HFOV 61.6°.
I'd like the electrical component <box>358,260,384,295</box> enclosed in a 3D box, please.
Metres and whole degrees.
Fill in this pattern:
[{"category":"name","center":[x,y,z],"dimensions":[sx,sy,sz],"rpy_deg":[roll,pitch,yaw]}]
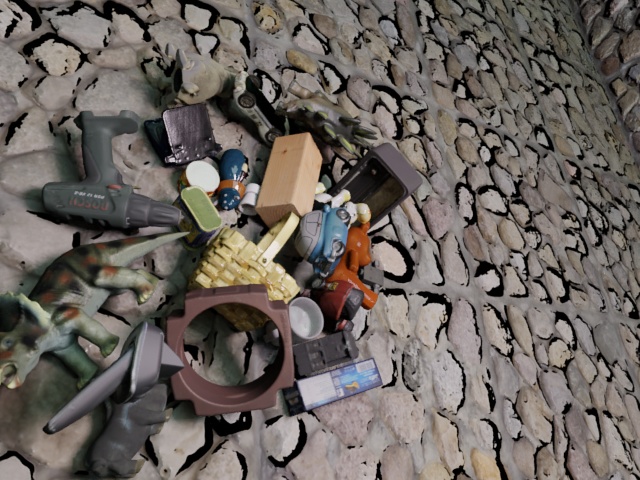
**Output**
[{"category":"electrical component","center":[0.119,0.084,1.261],"dimensions":[0.063,0.021,0.094],"rpy_deg":[20,55,-25]}]

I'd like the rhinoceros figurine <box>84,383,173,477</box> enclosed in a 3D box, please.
[{"category":"rhinoceros figurine","center":[-0.292,0.270,0.831],"dimensions":[0.112,0.073,0.190],"rpy_deg":[24,54,-10]}]

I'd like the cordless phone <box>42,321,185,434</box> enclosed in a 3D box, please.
[{"category":"cordless phone","center":[-0.291,0.203,0.734],"dimensions":[0.088,0.146,0.184],"rpy_deg":[52,53,-2]}]

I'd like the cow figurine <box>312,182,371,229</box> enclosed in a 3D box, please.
[{"category":"cow figurine","center":[0.026,-0.065,1.198],"dimensions":[0.098,0.168,0.068],"rpy_deg":[-40,135,-33]}]

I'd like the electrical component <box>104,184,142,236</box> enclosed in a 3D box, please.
[{"category":"electrical component","center":[-0.361,-0.058,0.980],"dimensions":[0.078,0.045,0.102],"rpy_deg":[-7,69,-40]}]

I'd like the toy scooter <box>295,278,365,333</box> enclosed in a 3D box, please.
[{"category":"toy scooter","center":[0.012,0.127,1.077],"dimensions":[0.135,0.183,0.075],"rpy_deg":[28,58,12]}]

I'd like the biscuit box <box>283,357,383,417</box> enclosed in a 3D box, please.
[{"category":"biscuit box","center":[0.028,0.285,1.054],"dimensions":[0.202,0.063,0.059],"rpy_deg":[-5,68,-38]}]

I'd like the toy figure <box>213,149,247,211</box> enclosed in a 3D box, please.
[{"category":"toy figure","center":[-0.186,-0.122,1.131],"dimensions":[0.057,0.064,0.154],"rpy_deg":[27,50,-39]}]

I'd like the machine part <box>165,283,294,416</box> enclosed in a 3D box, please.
[{"category":"machine part","center":[-0.148,0.178,0.895],"dimensions":[0.201,0.087,0.201],"rpy_deg":[-5,96,-7]}]

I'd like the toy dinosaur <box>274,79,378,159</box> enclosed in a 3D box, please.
[{"category":"toy dinosaur","center":[0.035,-0.271,1.287],"dimensions":[0.199,0.105,0.471],"rpy_deg":[37,17,16]}]

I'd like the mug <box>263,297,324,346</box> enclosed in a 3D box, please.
[{"category":"mug","center":[-0.063,0.169,1.022],"dimensions":[0.109,0.107,0.081],"rpy_deg":[-30,86,-44]}]

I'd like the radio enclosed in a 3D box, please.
[{"category":"radio","center":[0.112,-0.108,1.227],"dimensions":[0.131,0.229,0.073],"rpy_deg":[53,43,5]}]

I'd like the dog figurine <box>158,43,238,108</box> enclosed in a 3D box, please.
[{"category":"dog figurine","center":[-0.232,-0.337,1.161],"dimensions":[0.190,0.121,0.172],"rpy_deg":[2,44,-35]}]

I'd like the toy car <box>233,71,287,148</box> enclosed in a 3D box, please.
[{"category":"toy car","center":[-0.136,-0.293,1.222],"dimensions":[0.201,0.056,0.073],"rpy_deg":[50,37,-45]}]

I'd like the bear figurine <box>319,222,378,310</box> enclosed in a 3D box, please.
[{"category":"bear figurine","center":[0.073,0.061,1.182],"dimensions":[0.132,0.120,0.196],"rpy_deg":[46,42,-11]}]

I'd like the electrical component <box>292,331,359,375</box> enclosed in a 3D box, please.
[{"category":"electrical component","center":[0.001,0.218,1.024],"dimensions":[0.114,0.134,0.058],"rpy_deg":[44,28,-73]}]

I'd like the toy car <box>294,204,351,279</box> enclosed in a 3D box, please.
[{"category":"toy car","center":[-0.002,-0.003,1.089],"dimensions":[0.103,0.109,0.162],"rpy_deg":[20,43,-7]}]

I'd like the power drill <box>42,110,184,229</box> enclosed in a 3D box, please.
[{"category":"power drill","center":[-0.356,-0.120,0.945],"dimensions":[0.232,0.086,0.207],"rpy_deg":[-1,80,-8]}]

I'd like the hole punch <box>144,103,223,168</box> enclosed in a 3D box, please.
[{"category":"hole punch","center":[-0.287,-0.213,1.108],"dimensions":[0.142,0.092,0.115],"rpy_deg":[-26,108,-45]}]

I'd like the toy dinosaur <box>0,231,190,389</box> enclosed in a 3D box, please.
[{"category":"toy dinosaur","center":[-0.378,0.082,0.848],"dimensions":[0.192,0.131,0.405],"rpy_deg":[37,43,-14]}]
